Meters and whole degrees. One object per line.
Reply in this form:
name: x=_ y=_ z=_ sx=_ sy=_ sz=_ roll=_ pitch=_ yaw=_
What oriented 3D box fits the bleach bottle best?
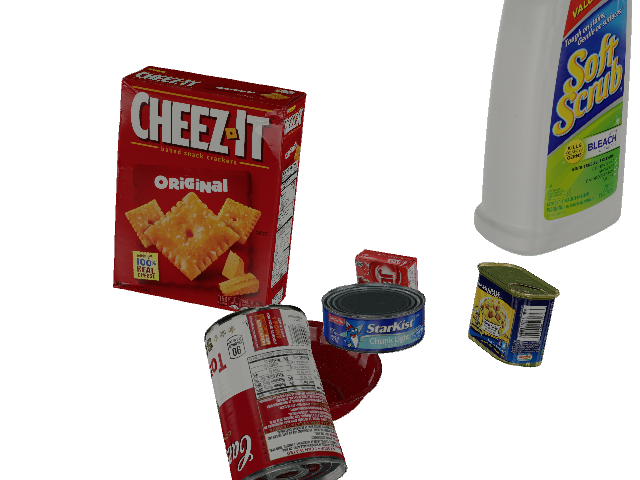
bleach bottle: x=0.150 y=-0.121 z=0.678 sx=0.102 sy=0.251 sz=0.068 roll=-19 pitch=32 yaw=-25

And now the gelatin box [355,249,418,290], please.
gelatin box: x=0.084 y=0.059 z=1.331 sx=0.073 sy=0.089 sz=0.030 roll=11 pitch=31 yaw=29

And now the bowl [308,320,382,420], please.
bowl: x=-0.016 y=0.151 z=1.153 sx=0.162 sy=0.055 sz=0.162 roll=3 pitch=28 yaw=-2

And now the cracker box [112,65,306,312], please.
cracker box: x=-0.110 y=-0.045 z=1.021 sx=0.164 sy=0.214 sz=0.072 roll=11 pitch=22 yaw=12

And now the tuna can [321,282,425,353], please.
tuna can: x=0.044 y=0.063 z=0.882 sx=0.086 sy=0.034 sz=0.086 roll=-1 pitch=16 yaw=0

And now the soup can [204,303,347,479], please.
soup can: x=-0.029 y=0.098 z=0.646 sx=0.068 sy=0.102 sz=0.068 roll=-12 pitch=-26 yaw=-6

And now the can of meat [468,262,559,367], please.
can of meat: x=0.205 y=0.079 z=1.149 sx=0.057 sy=0.084 sz=0.102 roll=2 pitch=17 yaw=-23
